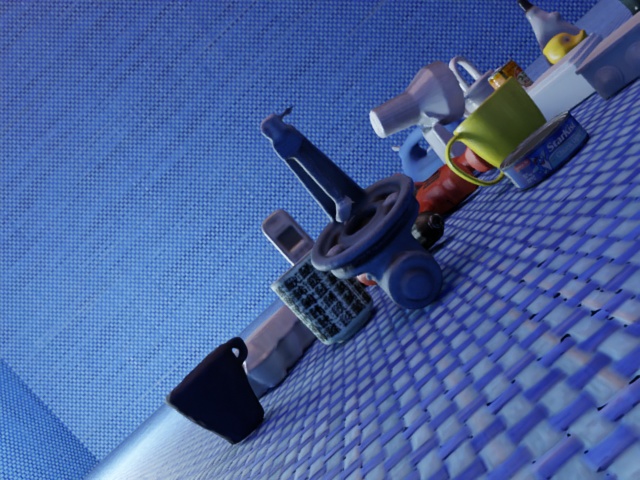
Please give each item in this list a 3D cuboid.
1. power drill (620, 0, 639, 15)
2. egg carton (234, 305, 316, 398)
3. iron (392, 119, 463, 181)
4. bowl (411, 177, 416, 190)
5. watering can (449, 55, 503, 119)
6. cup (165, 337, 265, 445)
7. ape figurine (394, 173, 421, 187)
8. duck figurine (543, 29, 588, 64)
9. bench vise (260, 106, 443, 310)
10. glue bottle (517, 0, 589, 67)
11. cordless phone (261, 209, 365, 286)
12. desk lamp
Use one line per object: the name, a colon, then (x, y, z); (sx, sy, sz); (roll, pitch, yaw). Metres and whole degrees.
power drill: (0.391, -0.366, 0.795); (0.230, 0.208, 0.075); (-43, 1, -7)
egg carton: (-0.070, 0.157, 0.813); (0.107, 0.069, 0.150); (-42, 1, 35)
iron: (0.273, -0.221, 1.321); (0.119, 0.141, 0.258); (-44, 1, -36)
bowl: (0.130, -0.037, 1.073); (0.167, 0.074, 0.167); (-43, 1, 1)
watering can: (0.364, -0.341, 1.326); (0.172, 0.194, 0.101); (-42, 1, 27)
cup: (-0.102, 0.173, 0.649); (0.091, 0.095, 0.118); (-42, 1, 41)
ape figurine: (0.182, -0.100, 1.200); (0.078, 0.092, 0.076); (-43, 1, 3)
duck figurine: (0.379, -0.273, 0.876); (0.104, 0.086, 0.078); (-42, 1, 36)
bench vise: (0.020, -0.025, 0.571); (0.121, 0.219, 0.207); (-43, 1, -13)
glue bottle: (0.409, -0.363, 1.006); (0.078, 0.173, 0.037); (-42, 1, 30)
cordless phone: (0.008, 0.003, 0.911); (0.148, 0.185, 0.094); (-43, 1, -7)
desk lamp: (0.212, -0.209, 1.106); (0.203, 0.213, 0.118); (-43, 1, -7)
